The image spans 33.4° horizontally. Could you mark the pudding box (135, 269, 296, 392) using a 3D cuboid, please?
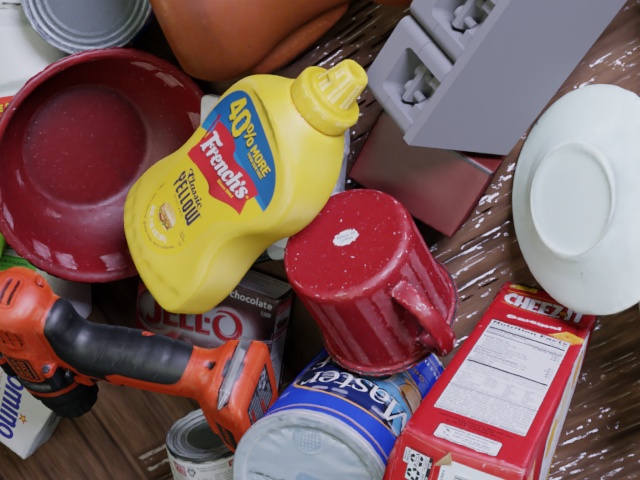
[{"bbox_3d":[-0.078,0.060,0.767,0.114,0.039,0.090,17,116,16],"label":"pudding box"}]

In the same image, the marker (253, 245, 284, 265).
[{"bbox_3d":[-0.005,0.001,0.727,0.121,0.020,0.020,-10,105,26],"label":"marker"}]

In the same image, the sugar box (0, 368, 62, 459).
[{"bbox_3d":[-0.279,0.087,0.858,0.176,0.048,0.093,37,118,8],"label":"sugar box"}]

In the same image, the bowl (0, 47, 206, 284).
[{"bbox_3d":[-0.148,-0.055,0.716,0.055,0.161,0.162,37,129,53],"label":"bowl"}]

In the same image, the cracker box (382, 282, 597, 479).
[{"bbox_3d":[0.093,0.139,0.626,0.072,0.213,0.164,18,115,17],"label":"cracker box"}]

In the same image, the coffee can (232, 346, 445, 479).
[{"bbox_3d":[0.019,0.127,0.694,0.103,0.140,0.103,8,112,20],"label":"coffee can"}]

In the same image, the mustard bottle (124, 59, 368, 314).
[{"bbox_3d":[-0.041,-0.041,0.633,0.192,0.058,0.096,-40,58,34],"label":"mustard bottle"}]

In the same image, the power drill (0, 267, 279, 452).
[{"bbox_3d":[-0.125,0.094,0.721,0.188,0.057,0.184,13,153,10],"label":"power drill"}]

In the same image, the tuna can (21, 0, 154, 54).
[{"bbox_3d":[-0.150,-0.163,0.699,0.086,0.034,0.086,0,96,-2],"label":"tuna can"}]

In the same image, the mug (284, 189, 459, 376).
[{"bbox_3d":[0.036,0.029,0.640,0.117,0.093,0.081,41,170,41],"label":"mug"}]

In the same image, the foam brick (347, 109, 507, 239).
[{"bbox_3d":[0.068,-0.047,0.660,0.078,0.052,0.051,32,117,10],"label":"foam brick"}]

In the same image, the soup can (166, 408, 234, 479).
[{"bbox_3d":[-0.072,0.182,0.787,0.069,0.068,0.102,2,117,22],"label":"soup can"}]

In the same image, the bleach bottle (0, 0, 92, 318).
[{"bbox_3d":[-0.219,-0.061,0.770,0.103,0.068,0.251,9,110,22],"label":"bleach bottle"}]
